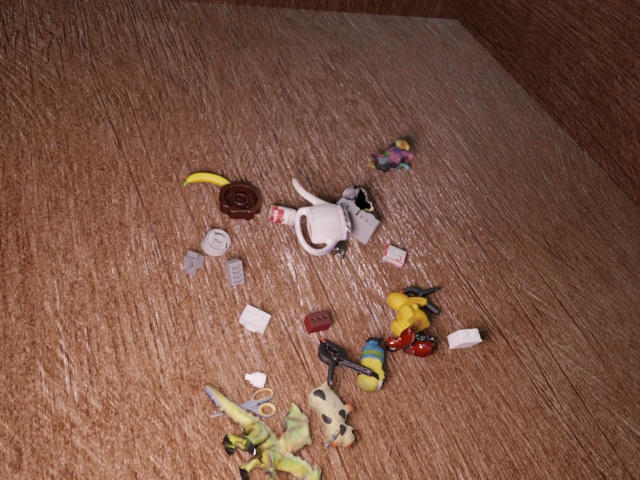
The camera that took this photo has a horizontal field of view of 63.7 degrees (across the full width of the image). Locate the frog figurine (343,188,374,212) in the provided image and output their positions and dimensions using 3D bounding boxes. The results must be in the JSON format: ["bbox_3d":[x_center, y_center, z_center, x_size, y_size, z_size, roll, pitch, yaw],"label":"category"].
[{"bbox_3d":[0.153,-0.170,2.215,0.136,0.122,0.161,36,4,-19],"label":"frog figurine"}]

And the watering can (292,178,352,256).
[{"bbox_3d":[0.006,-0.102,2.028,0.225,0.354,0.102,-5,-26,-12],"label":"watering can"}]

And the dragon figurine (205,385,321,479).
[{"bbox_3d":[-0.139,0.551,1.480,0.244,0.416,0.120,-11,-34,-45],"label":"dragon figurine"}]
